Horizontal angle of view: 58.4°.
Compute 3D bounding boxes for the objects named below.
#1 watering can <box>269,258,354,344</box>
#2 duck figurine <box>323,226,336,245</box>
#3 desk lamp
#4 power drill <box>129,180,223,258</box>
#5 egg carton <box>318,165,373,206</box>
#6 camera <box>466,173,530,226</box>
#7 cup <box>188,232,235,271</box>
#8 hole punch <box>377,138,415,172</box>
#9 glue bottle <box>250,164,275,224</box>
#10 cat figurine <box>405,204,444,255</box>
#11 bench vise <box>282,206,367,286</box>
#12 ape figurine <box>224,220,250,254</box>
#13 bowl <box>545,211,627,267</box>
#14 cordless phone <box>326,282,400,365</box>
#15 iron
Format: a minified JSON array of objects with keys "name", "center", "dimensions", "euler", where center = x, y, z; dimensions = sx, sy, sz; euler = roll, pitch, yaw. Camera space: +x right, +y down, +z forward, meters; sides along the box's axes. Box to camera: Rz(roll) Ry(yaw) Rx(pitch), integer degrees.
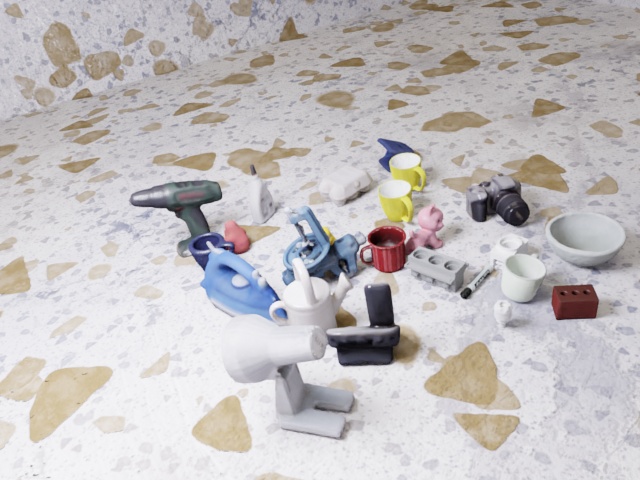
[{"name":"watering can","center":[-0.019,0.117,1.186],"dimensions":[0.173,0.194,0.100],"euler":[-30,39,-26]},{"name":"duck figurine","center":[0.013,0.005,1.431],"dimensions":[0.077,0.086,0.104],"euler":[-3,36,10]},{"name":"desk lamp","center":[-0.055,0.230,1.018],"dimensions":[0.202,0.214,0.118],"euler":[4,37,19]},{"name":"power drill","center":[-0.360,-0.063,1.512],"dimensions":[0.230,0.209,0.075],"euler":[-21,36,-15]},{"name":"egg carton","center":[0.074,-0.160,1.664],"dimensions":[0.151,0.069,0.107],"euler":[-33,41,-30]},{"name":"camera","center":[0.460,-0.099,1.456],"dimensions":[0.143,0.101,0.136],"euler":[-13,35,-4]},{"name":"cup","center":[-0.262,0.041,1.440],"dimensions":[0.117,0.095,0.091],"euler":[-1,36,12]},{"name":"hole punch","center":[0.235,-0.274,1.767],"dimensions":[0.101,0.091,0.108],"euler":[-18,36,-11]},{"name":"glue bottle","center":[-0.170,-0.134,1.596],"dimensions":[0.037,0.173,0.078],"euler":[13,41,30]},{"name":"cat figurine","center":[0.256,-0.031,1.394],"dimensions":[0.128,0.118,0.067],"euler":[-35,42,-31]},{"name":"bench vise","center":[-0.004,-0.003,1.329],"dimensions":[0.208,0.220,0.121],"euler":[-27,38,-22]},{"name":"ape figurine","center":[-0.226,-0.013,1.510],"dimensions":[0.078,0.092,0.075],"euler":[-33,41,-29]},{"name":"bowl","center":[0.594,0.009,1.293],"dimensions":[0.167,0.075,0.167],"euler":[-6,35,5]},{"name":"cordless phone","center":[0.081,0.152,1.121],"dimensions":[0.147,0.185,0.094],"euler":[-7,35,5]},{"name":"iron","center":[-0.170,0.095,1.300],"dimensions":[0.257,0.142,0.119],"euler":[22,46,37]}]
